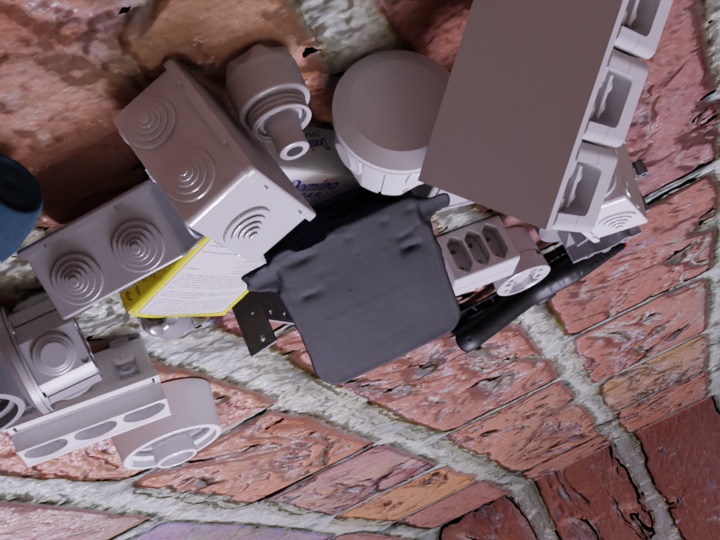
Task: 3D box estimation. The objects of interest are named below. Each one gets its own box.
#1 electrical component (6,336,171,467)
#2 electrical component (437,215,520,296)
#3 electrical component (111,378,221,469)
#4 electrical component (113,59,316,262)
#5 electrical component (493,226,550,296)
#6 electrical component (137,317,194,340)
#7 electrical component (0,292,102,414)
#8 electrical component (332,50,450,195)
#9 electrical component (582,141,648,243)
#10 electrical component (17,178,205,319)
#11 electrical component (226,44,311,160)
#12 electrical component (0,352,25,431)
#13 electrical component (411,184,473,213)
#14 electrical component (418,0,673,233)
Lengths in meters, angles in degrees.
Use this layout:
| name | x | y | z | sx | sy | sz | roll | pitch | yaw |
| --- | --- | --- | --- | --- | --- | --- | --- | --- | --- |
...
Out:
| name | x | y | z | sx | sy | sz | roll | pitch | yaw |
| --- | --- | --- | --- | --- | --- | --- | --- | --- | --- |
| electrical component | -0.224 | 0.105 | 0.878 | 0.121 | 0.063 | 0.078 | -19 | 159 | -13 |
| electrical component | 0.103 | -0.005 | 0.993 | 0.066 | 0.047 | 0.076 | -20 | 159 | -12 |
| electrical component | -0.187 | 0.156 | 1.044 | 0.108 | 0.060 | 0.108 | -21 | 159 | -8 |
| electrical component | -0.081 | -0.057 | 0.599 | 0.048 | 0.099 | 0.100 | -41 | 157 | 6 |
| electrical component | 0.147 | -0.009 | 1.029 | 0.055 | 0.047 | 0.055 | -21 | 159 | -9 |
| electrical component | -0.148 | 0.038 | 0.842 | 0.035 | 0.035 | 0.061 | -28 | 161 | 8 |
| electrical component | -0.217 | 0.055 | 0.746 | 0.051 | 0.080 | 0.080 | -25 | 160 | -12 |
| electrical component | 0.022 | -0.089 | 0.659 | 0.080 | 0.080 | 0.051 | -20 | 164 | -11 |
| electrical component | 0.185 | -0.077 | 0.840 | 0.048 | 0.099 | 0.100 | -19 | 162 | 22 |
| electrical component | -0.142 | -0.017 | 0.642 | 0.100 | 0.048 | 0.099 | -27 | -170 | 8 |
| electrical component | -0.048 | -0.091 | 0.601 | 0.043 | 0.062 | 0.043 | -21 | 159 | -9 |
| electrical component | -0.298 | 0.097 | 0.783 | 0.108 | 0.060 | 0.108 | -21 | 159 | -8 |
| electrical component | 0.068 | -0.089 | 0.732 | 0.062 | 0.061 | 0.096 | -15 | 157 | -23 |
| electrical component | 0.105 | -0.105 | 0.597 | 0.062 | 0.089 | 0.150 | 2 | 109 | -52 |
